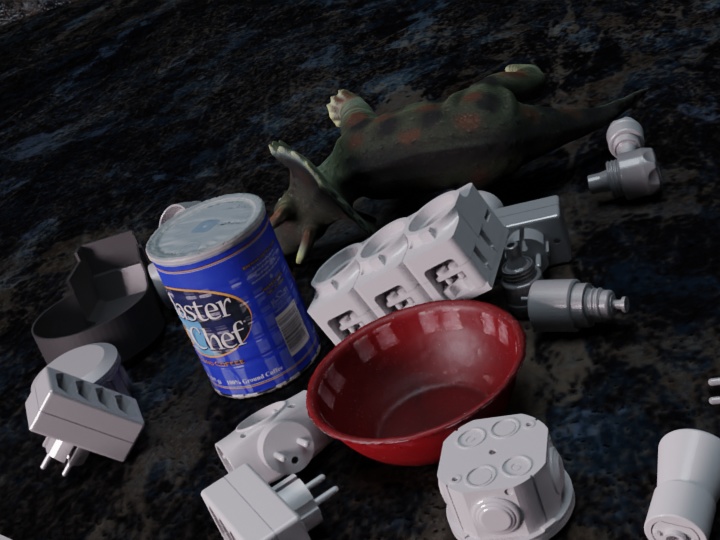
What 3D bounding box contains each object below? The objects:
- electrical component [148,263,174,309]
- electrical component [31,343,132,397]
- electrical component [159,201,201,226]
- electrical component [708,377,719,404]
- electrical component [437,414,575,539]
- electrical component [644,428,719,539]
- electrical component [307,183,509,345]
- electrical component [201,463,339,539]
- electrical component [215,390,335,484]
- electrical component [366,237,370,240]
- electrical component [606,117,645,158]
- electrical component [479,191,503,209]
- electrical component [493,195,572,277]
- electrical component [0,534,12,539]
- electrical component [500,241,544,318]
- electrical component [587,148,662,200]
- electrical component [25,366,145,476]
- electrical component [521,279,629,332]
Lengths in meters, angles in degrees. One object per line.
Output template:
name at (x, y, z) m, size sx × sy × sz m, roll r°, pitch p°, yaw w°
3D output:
electrical component at (-0.179, 0.007, 1.073) m, size 0.047 × 0.055 × 0.055 m, roll -26°, pitch 27°, yaw -2°
electrical component at (-0.241, 0.104, 0.942) m, size 0.080 × 0.051 × 0.080 m, roll -16°, pitch 27°, yaw 9°
electrical component at (-0.178, -0.029, 1.130) m, size 0.079 × 0.077 × 0.044 m, roll -52°, pitch 60°, yaw 19°
electrical component at (0.254, 0.070, 0.660) m, size 0.077 × 0.047 × 0.065 m, roll -9°, pitch 29°, yaw 22°
electrical component at (0.088, 0.130, 0.661) m, size 0.080 × 0.051 × 0.080 m, roll -16°, pitch 27°, yaw 9°
electrical component at (0.185, 0.128, 0.610) m, size 0.044 × 0.044 × 0.065 m, roll -2°, pitch 37°, yaw 32°
electrical component at (0.037, -0.002, 0.879) m, size 0.150 × 0.061 × 0.089 m, roll -28°, pitch 21°, yaw 31°
electrical component at (-0.050, 0.160, 0.708) m, size 0.076 × 0.047 × 0.083 m, roll -31°, pitch 29°, yaw -19°
electrical component at (-0.056, 0.124, 0.767) m, size 0.077 × 0.044 × 0.079 m, roll -30°, pitch 7°, yaw -17°
electrical component at (0.000, 0.000, 0.974) m, size 0.078 × 0.040 × 0.040 m, roll -34°, pitch 30°, yaw -23°
electrical component at (0.254, -0.119, 1.022) m, size 0.035 × 0.035 × 0.061 m, roll -13°, pitch 30°, yaw 16°
electrical component at (0.104, -0.036, 0.969) m, size 0.044 × 0.044 × 0.065 m, roll -8°, pitch 34°, yaw 24°
electrical component at (0.141, -0.019, 0.903) m, size 0.066 × 0.047 × 0.076 m, roll -12°, pitch 28°, yaw 16°
electrical component at (-0.281, 0.231, 0.725) m, size 0.186 × 0.060 × 0.105 m, roll 6°, pitch 37°, yaw 41°
electrical component at (0.127, 0.006, 0.851) m, size 0.035 × 0.061 × 0.035 m, roll -17°, pitch 28°, yaw 9°
electrical component at (0.235, -0.083, 0.959) m, size 0.062 × 0.043 × 0.043 m, roll -13°, pitch 28°, yaw 19°
electrical component at (-0.231, 0.132, 0.868) m, size 0.075 × 0.083 × 0.047 m, roll -60°, pitch 28°, yaw 8°
electrical component at (0.163, 0.027, 0.811) m, size 0.078 × 0.040 × 0.040 m, roll -2°, pitch 32°, yaw 33°
